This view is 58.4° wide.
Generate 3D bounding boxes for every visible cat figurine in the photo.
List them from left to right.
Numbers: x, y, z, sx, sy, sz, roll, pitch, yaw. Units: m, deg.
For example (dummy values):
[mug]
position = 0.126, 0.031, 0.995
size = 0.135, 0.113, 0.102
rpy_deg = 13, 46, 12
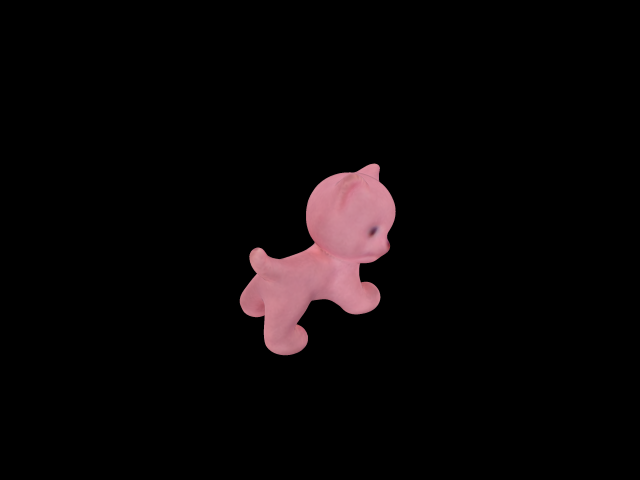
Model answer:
[cat figurine]
position = 0.004, 0.001, 0.400
size = 0.128, 0.118, 0.067
rpy_deg = -27, 49, -26
